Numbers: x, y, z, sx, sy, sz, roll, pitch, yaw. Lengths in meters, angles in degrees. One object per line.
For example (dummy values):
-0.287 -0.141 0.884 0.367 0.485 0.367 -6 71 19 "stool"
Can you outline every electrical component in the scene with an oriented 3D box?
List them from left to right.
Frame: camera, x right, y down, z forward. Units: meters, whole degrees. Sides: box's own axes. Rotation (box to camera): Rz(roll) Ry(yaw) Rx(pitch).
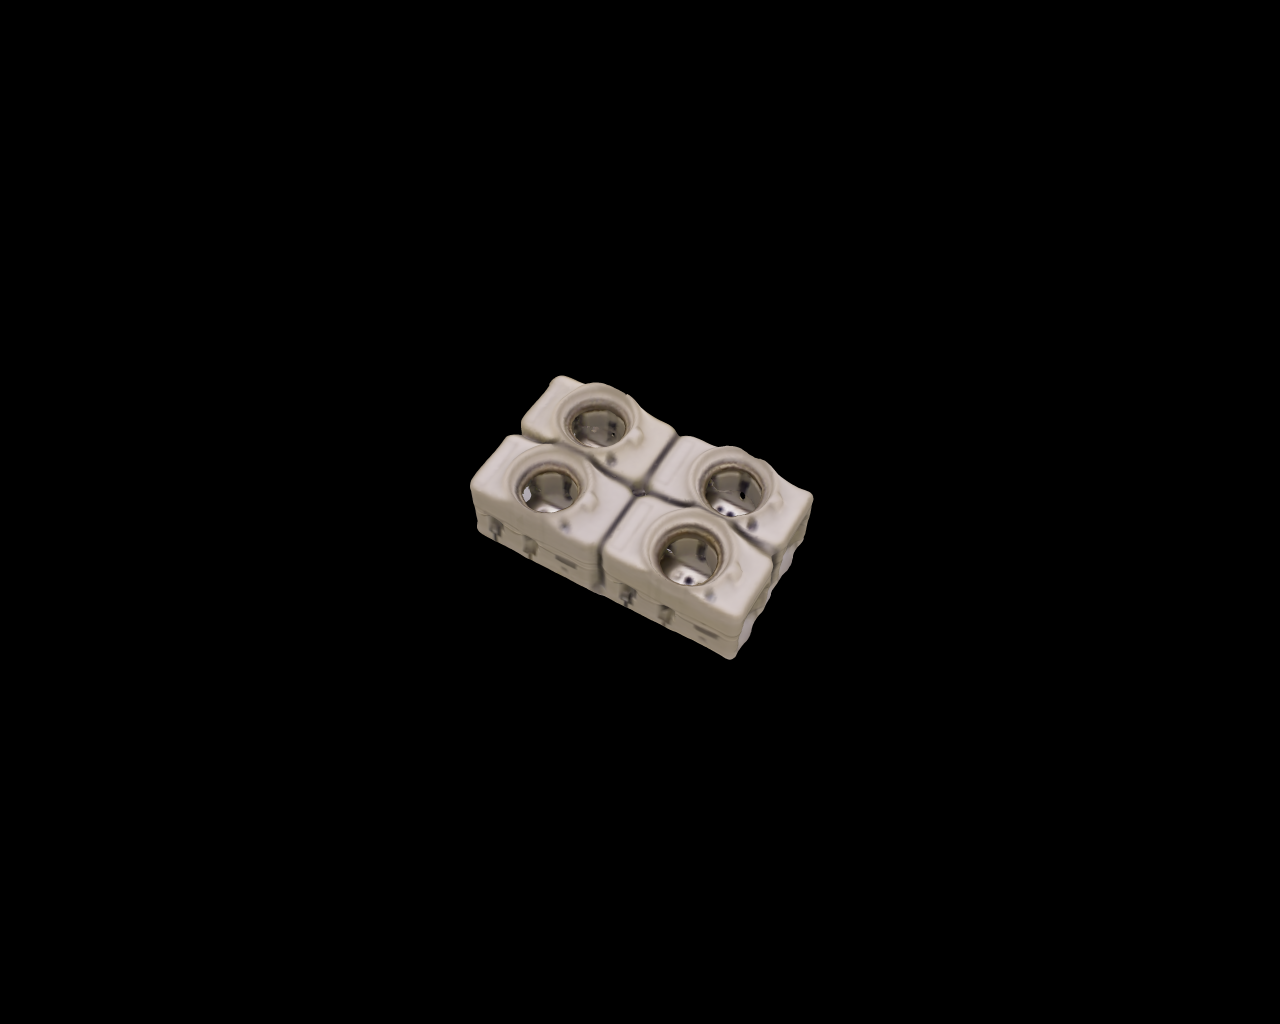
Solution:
0.001 -0.003 0.650 0.186 0.105 0.060 26 -30 17 "electrical component"
